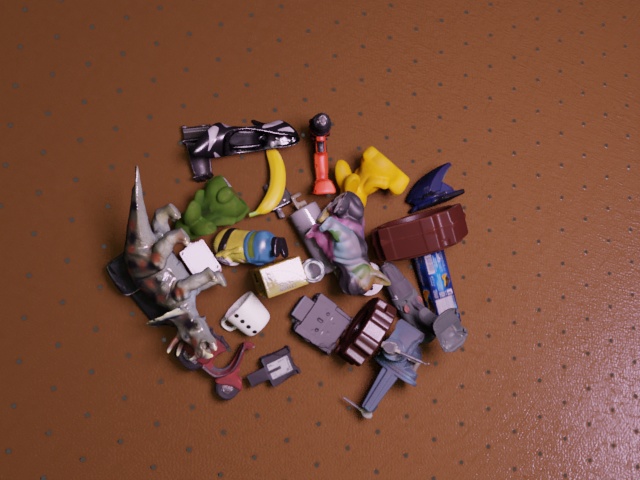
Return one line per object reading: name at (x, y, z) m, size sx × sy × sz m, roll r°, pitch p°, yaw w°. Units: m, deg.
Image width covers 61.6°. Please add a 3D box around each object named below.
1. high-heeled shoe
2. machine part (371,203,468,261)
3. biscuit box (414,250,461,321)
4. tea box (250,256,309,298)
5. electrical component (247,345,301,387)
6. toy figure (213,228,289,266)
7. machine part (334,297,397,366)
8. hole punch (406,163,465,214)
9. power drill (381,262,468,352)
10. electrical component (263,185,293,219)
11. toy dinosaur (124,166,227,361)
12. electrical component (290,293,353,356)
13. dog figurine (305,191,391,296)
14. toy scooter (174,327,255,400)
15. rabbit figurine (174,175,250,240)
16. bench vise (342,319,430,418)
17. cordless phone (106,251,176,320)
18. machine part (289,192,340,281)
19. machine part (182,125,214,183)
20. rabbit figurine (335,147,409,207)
high-heeled shoe at (-0.167, -0.221, 1.251) m, size 0.145 × 0.086 × 0.249 m, roll 30°, pitch 47°, yaw 24°
machine part at (0.239, -0.016, 1.277) m, size 0.201 × 0.201 × 0.087 m, roll -15°, pitch 93°, yaw 28°
biscuit box at (0.291, 0.115, 1.341) m, size 0.059 × 0.063 × 0.202 m, roll -18°, pitch 99°, yaw -13°
tea box at (-0.096, 0.083, 1.220) m, size 0.098 × 0.170 × 0.068 m, roll -19°, pitch 92°, yaw -13°
electrical component at (-0.112, 0.303, 1.254) m, size 0.119 × 0.048 × 0.075 m, roll -27°, pitch 90°, yaw -14°
toy figure at (-0.160, 0.014, 1.230) m, size 0.180 × 0.082 × 0.089 m, roll -6°, pitch 56°, yaw 27°
machine part at (0.106, 0.211, 1.254) m, size 0.056 × 0.179 × 0.179 m, roll 37°, pitch 77°, yaw -4°
hole punch at (0.283, -0.129, 1.357) m, size 0.116 × 0.142 × 0.092 m, roll -22°, pitch 90°, yaw -28°
power drill at (0.238, 0.166, 1.258) m, size 0.086 × 0.207 × 0.231 m, roll -37°, pitch 115°, yaw -19°
electrical component at (-0.099, -0.100, 1.317) m, size 0.063 × 0.021 × 0.094 m, roll -26°, pitch 82°, yaw -15°
toy dinosaur at (-0.333, 0.062, 1.129) m, size 0.192 × 0.131 × 0.404 m, roll -33°, pitch 100°, yaw -4°
electrical component at (-0.004, 0.194, 1.288) m, size 0.134 × 0.058 × 0.115 m, roll 36°, pitch 75°, yaw -7°
dog figurine at (0.081, 0.019, 1.236) m, size 0.219 × 0.108 × 0.191 m, roll 47°, pitch 56°, yaw -13°
toy scooter at (-0.229, 0.260, 1.220) m, size 0.184 × 0.075 × 0.135 m, roll 43°, pitch 77°, yaw -8°
rabbit figurine at (-0.257, -0.052, 1.226) m, size 0.170 × 0.159 × 0.121 m, roll -39°, pitch 103°, yaw 1°
bench vise at (0.163, 0.309, 1.247) m, size 0.129 × 0.223 × 0.240 m, roll 33°, pitch 88°, yaw 17°
cordless phone at (-0.375, 0.091, 1.216) m, size 0.146 × 0.089 × 0.184 m, roll -38°, pitch 104°, yaw -15°
machine part at (-0.003, -0.004, 1.301) m, size 0.079 × 0.079 × 0.243 m, roll -30°, pitch 92°, yaw -14°
machine part at (-0.286, -0.208, 1.283) m, size 0.084 × 0.039 × 0.138 m, roll -5°, pitch 83°, yaw -19°
rabbit figurine at (0.109, -0.132, 1.311) m, size 0.173 × 0.122 × 0.162 m, roll -50°, pitch 138°, yaw 14°
